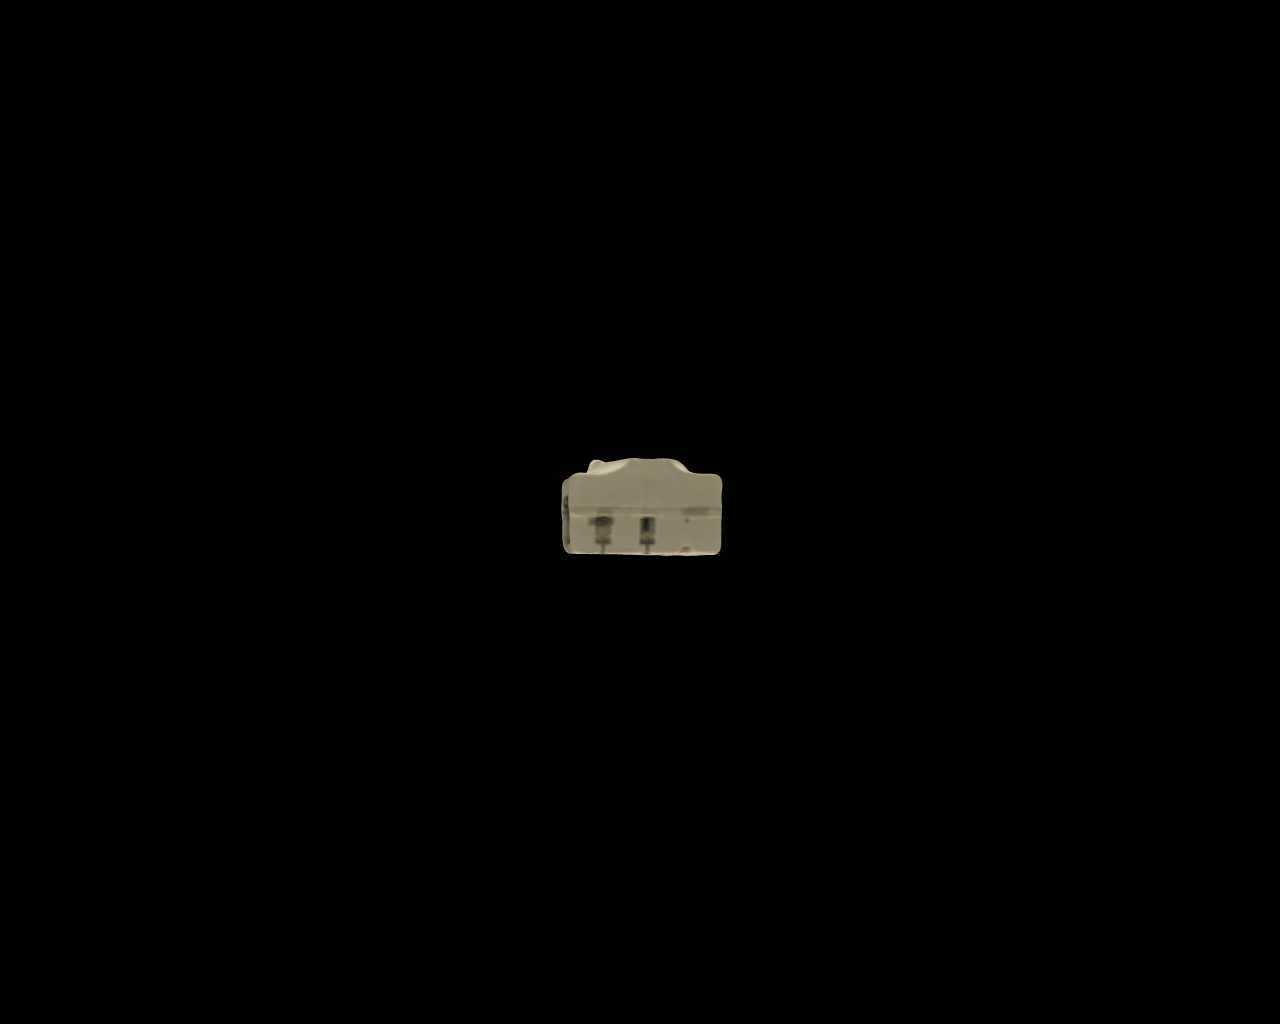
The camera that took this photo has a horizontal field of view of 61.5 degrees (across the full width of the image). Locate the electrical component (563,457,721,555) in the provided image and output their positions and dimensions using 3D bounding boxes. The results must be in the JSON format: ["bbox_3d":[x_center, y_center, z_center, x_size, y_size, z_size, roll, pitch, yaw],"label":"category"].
[{"bbox_3d":[0.001,-0.003,0.650,0.089,0.055,0.050,1,-4,-11],"label":"electrical component"}]
